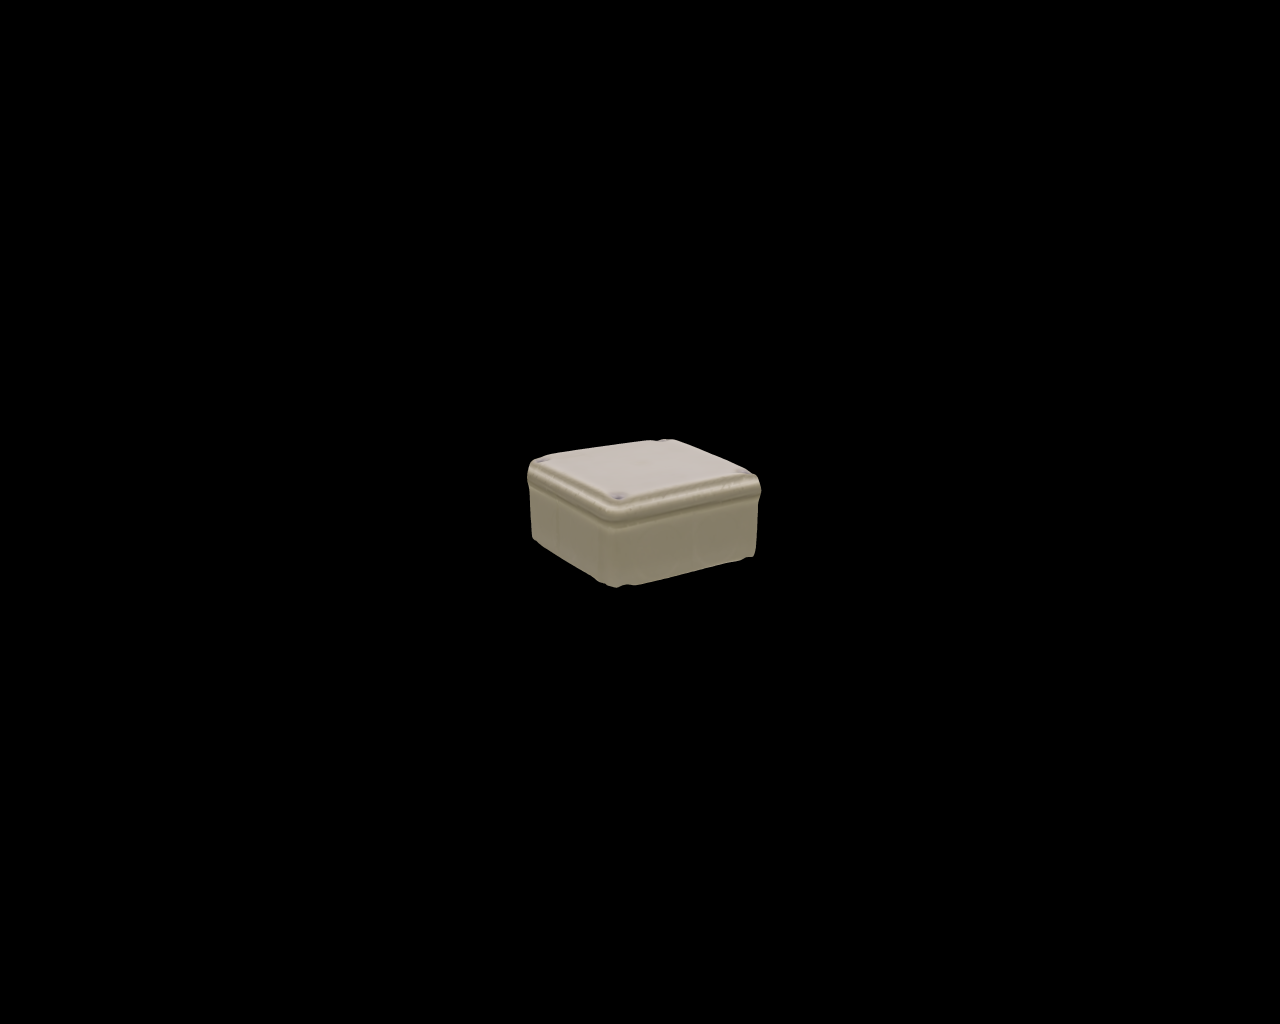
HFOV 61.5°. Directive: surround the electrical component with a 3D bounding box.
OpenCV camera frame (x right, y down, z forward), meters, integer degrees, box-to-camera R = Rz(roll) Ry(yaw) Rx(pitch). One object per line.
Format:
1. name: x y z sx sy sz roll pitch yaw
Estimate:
1. electrical component: 0.001 -0.003 0.650 0.109 0.056 0.109 -11 21 -30
